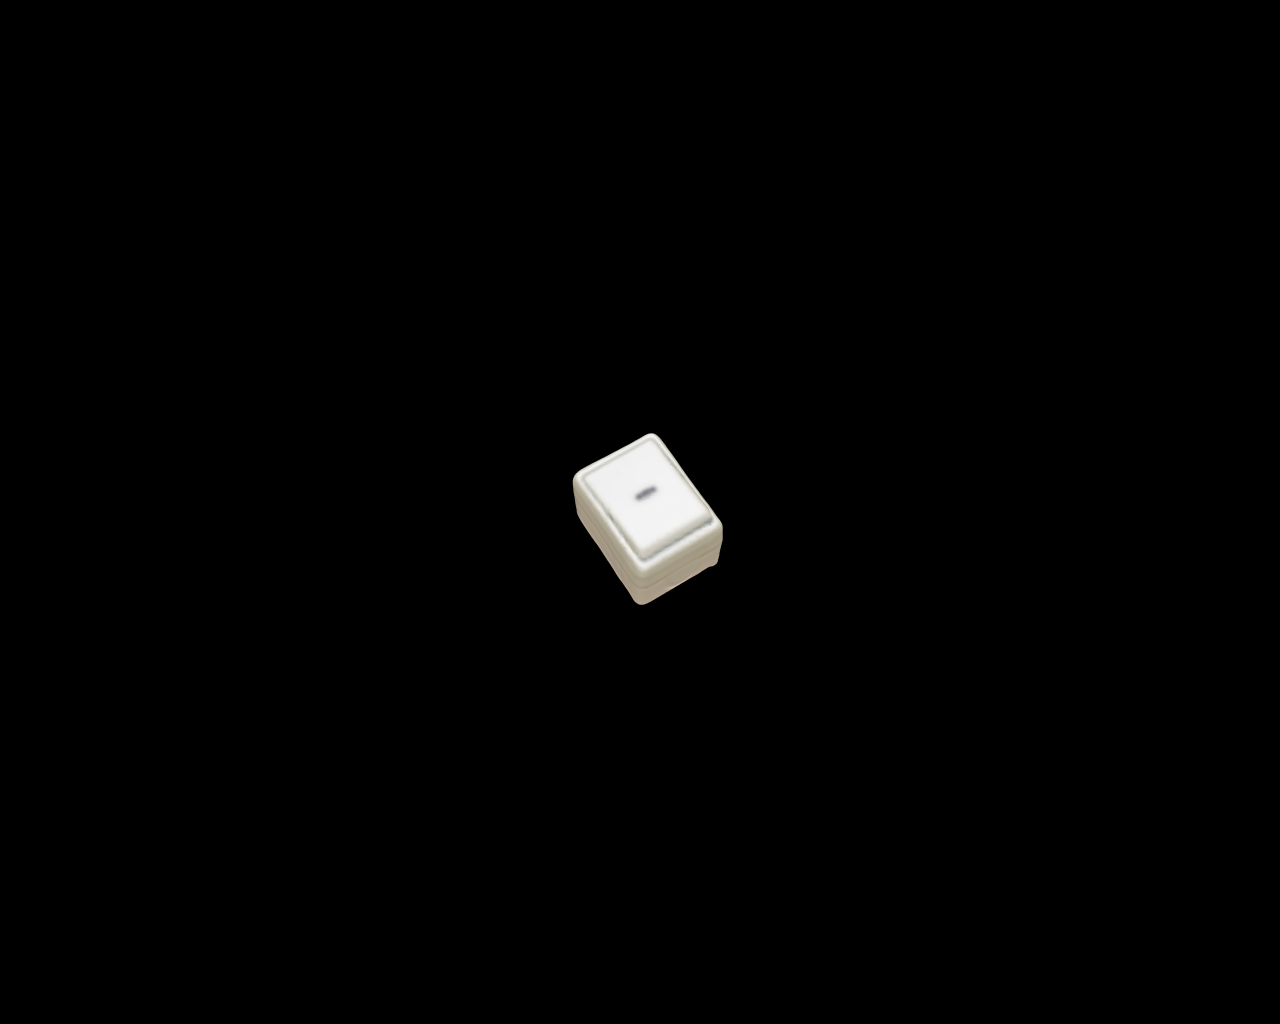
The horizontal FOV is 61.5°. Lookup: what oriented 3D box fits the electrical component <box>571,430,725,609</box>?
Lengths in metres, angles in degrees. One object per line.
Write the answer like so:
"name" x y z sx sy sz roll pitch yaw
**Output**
"electrical component" 0.001 -0.003 0.650 0.062 0.096 0.061 -29 -24 -14
